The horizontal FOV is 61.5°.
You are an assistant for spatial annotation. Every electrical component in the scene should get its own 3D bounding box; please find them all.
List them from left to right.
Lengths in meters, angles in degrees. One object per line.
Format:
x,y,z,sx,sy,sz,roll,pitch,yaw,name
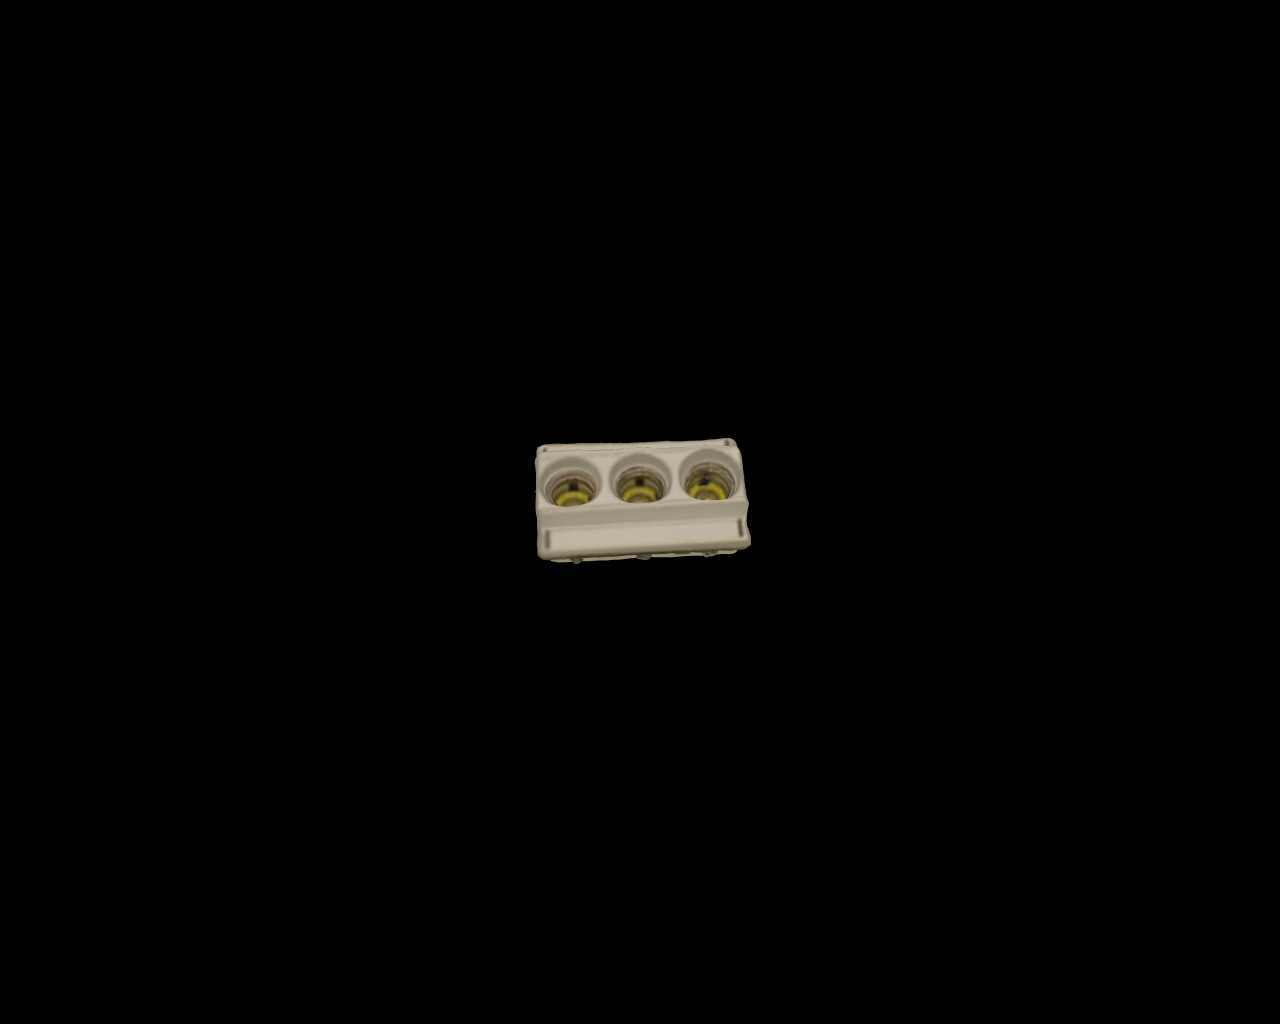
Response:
0.001,-0.003,0.650,0.121,0.079,0.063,-3,-34,-2,electrical component
